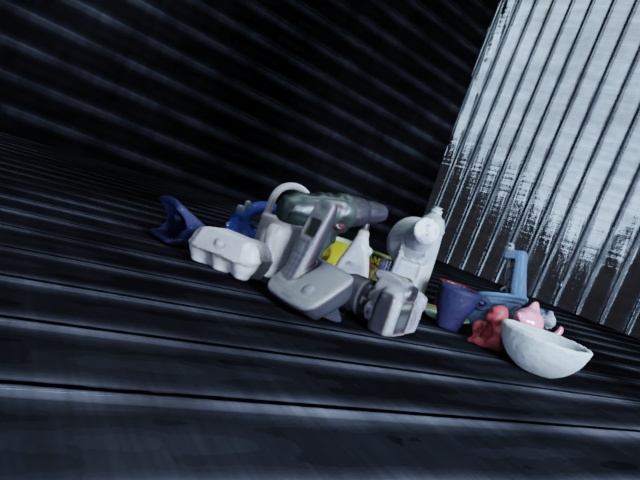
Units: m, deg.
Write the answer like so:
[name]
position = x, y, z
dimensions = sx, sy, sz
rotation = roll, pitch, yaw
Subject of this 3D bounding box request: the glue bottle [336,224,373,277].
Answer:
[glue bottle]
position = 0.077, 0.035, 1.211
dimensions = 0.078, 0.173, 0.037
rotation = 18, 5, 2

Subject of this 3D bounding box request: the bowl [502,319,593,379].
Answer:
[bowl]
position = 0.410, 0.211, 1.066
dimensions = 0.167, 0.075, 0.167
rotation = 18, 5, -1

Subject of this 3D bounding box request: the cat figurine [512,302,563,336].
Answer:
[cat figurine]
position = 0.445, 0.189, 1.185
dimensions = 0.128, 0.118, 0.067
rotation = 17, 5, -10

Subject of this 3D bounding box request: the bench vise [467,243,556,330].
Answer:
[bench vise]
position = 0.449, 0.127, 1.295
dimensions = 0.206, 0.220, 0.122
rotation = 22, 6, 36

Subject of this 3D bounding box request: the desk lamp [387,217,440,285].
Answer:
[desk lamp]
position = 0.201, 0.050, 1.268
dimensions = 0.118, 0.213, 0.203
rotation = 18, 5, 0

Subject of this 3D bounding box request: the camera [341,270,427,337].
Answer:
[camera]
position = 0.106, 0.100, 1.019
dimensions = 0.136, 0.101, 0.144
rotation = 21, 6, 30

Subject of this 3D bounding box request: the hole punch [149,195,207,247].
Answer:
[hole punch]
position = -0.280, -0.036, 1.169
dimensions = 0.101, 0.091, 0.108
rotation = 14, 6, -41

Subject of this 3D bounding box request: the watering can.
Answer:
[watering can]
position = -0.077, -0.023, 1.174
dimensions = 0.101, 0.194, 0.172
rotation = 17, 5, -11

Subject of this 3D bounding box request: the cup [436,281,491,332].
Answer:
[cup]
position = 0.296, 0.149, 1.218
dimensions = 0.118, 0.095, 0.091
rotation = 18, 5, -6

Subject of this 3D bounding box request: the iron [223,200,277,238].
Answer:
[iron]
position = -0.143, -0.027, 1.283
dimensions = 0.118, 0.141, 0.259
rotation = 21, 5, 29

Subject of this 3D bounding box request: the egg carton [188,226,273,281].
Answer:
[egg carton]
position = -0.166, 0.023, 1.063
dimensions = 0.150, 0.069, 0.107
rotation = 20, 5, 21

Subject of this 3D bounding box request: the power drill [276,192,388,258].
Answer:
[power drill]
position = 0.010, 0.004, 1.106
dimensions = 0.230, 0.208, 0.075
rotation = 16, 6, -30

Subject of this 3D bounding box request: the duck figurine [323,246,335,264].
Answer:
[duck figurine]
position = 0.001, 0.047, 1.322
dimensions = 0.105, 0.086, 0.077
rotation = 14, 6, -42

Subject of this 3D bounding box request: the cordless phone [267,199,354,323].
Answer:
[cordless phone]
position = 0.000, 0.029, 0.929
dimensions = 0.094, 0.185, 0.147
rotation = 14, 6, -40

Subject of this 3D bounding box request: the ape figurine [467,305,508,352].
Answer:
[ape figurine]
position = 0.348, 0.174, 1.149
dimensions = 0.076, 0.092, 0.077
rotation = 18, 5, -8
